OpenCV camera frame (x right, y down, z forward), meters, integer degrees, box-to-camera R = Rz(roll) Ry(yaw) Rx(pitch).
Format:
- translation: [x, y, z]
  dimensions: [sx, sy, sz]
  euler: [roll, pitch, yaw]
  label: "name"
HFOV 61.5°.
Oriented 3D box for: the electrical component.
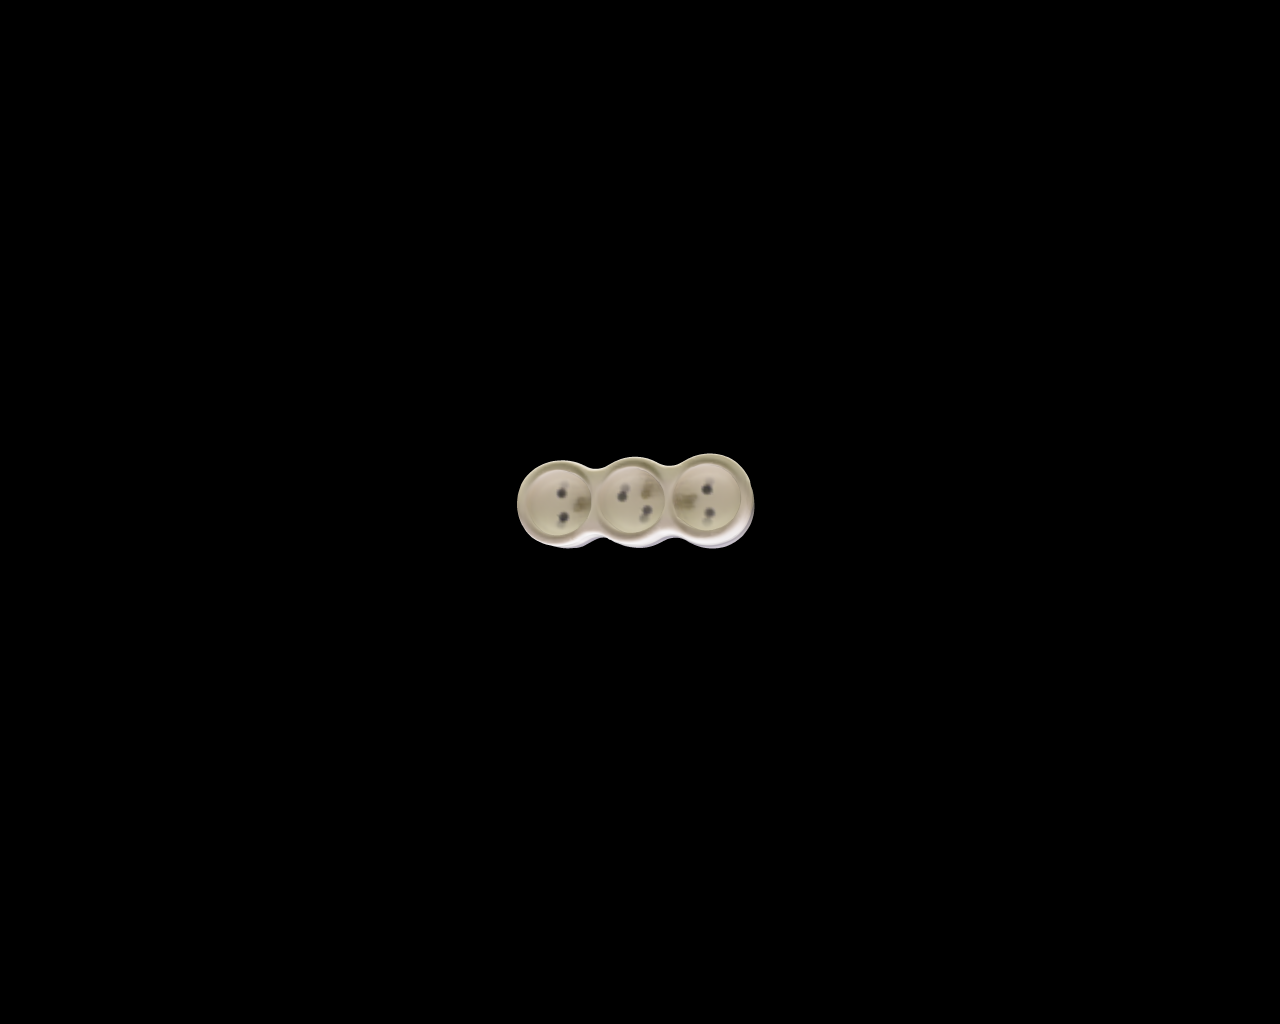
- translation: [0.001, -0.003, 0.650]
  dimensions: [0.138, 0.052, 0.073]
  euler: [-1, -7, 9]
  label: "electrical component"
